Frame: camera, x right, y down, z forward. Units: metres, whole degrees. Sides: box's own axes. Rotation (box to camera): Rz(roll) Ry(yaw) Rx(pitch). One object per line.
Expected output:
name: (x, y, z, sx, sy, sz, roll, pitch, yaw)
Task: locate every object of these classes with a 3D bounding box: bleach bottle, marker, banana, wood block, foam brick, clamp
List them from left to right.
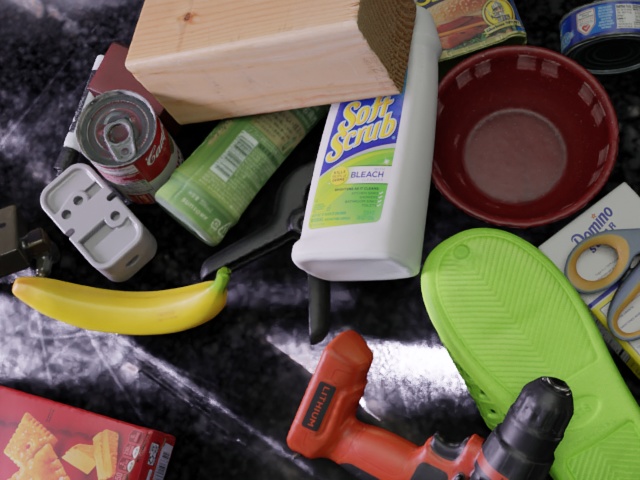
marker: (-0.215, -0.111, 0.973, 0.020, 0.020, 0.121, 15, 76, 11)
banana: (-0.158, 0.051, 0.896, 0.198, 0.069, 0.037, -5, 35, 14)
foam brick: (-0.156, -0.134, 0.955, 0.078, 0.053, 0.051, 22, 78, 14)
wood block: (-0.038, -0.163, 0.849, 0.206, 0.090, 0.090, -4, 60, 28)
clamp: (-0.006, 0.001, 0.904, 0.120, 0.039, 0.171, 39, 82, 6)
bleach bottle: (0.045, -0.095, 0.871, 0.103, 0.068, 0.251, -3, 69, 31)

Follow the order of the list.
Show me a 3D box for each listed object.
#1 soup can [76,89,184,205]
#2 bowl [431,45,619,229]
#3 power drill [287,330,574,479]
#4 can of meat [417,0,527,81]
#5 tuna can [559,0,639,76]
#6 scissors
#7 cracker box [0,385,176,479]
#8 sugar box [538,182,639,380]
soup can: (-0.159, -0.077, 0.912, 0.068, 0.102, 0.068, -2, 73, 7)
bowl: (0.165, -0.080, 0.896, 0.162, 0.055, 0.162, -2, 73, 7)
power drill: (0.079, 0.146, 0.805, 0.188, 0.057, 0.184, 31, 111, 19)
can of meat: (0.122, -0.192, 0.935, 0.102, 0.057, 0.084, -18, 75, 2)
tuna can: (0.245, -0.169, 0.896, 0.086, 0.086, 0.034, -2, 75, 7)
scissors: (0.262, -0.020, 0.825, 0.096, 0.016, 0.202, 26, 89, 21)
cracker box: (-0.244, 0.206, 0.855, 0.214, 0.072, 0.164, 13, 75, 12)
sugar box: (0.264, 0.050, 0.851, 0.093, 0.048, 0.176, -36, 69, -3)
